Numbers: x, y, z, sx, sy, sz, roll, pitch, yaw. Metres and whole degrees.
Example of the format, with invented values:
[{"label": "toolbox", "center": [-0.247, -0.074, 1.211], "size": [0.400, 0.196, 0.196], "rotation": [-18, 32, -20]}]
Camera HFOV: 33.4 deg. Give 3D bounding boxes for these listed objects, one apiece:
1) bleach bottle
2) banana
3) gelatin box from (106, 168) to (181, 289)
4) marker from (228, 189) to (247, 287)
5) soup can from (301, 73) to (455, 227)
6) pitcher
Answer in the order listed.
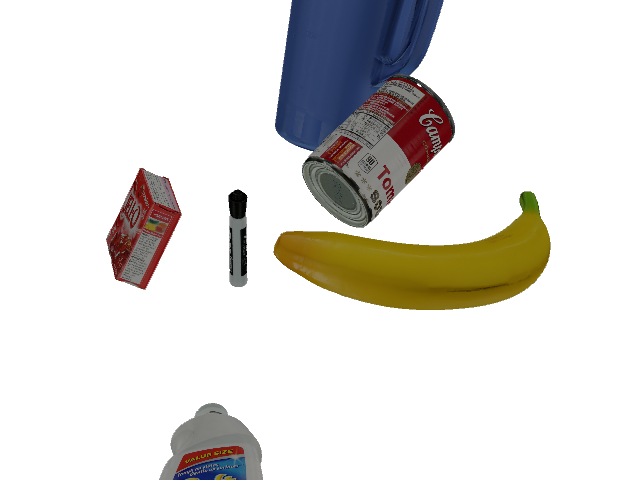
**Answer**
[{"label": "bleach bottle", "center": [-0.093, 0.211, 0.831], "size": [0.102, 0.068, 0.251], "rotation": [-3, 26, -4]}, {"label": "banana", "center": [0.069, 0.012, 0.619], "size": [0.197, 0.037, 0.070], "rotation": [-8, 39, -34]}, {"label": "gelatin box", "center": [-0.149, -0.012, 0.891], "size": [0.030, 0.073, 0.089], "rotation": [22, 16, -24]}, {"label": "marker", "center": [-0.084, -0.002, 1.090], "size": [0.020, 0.121, 0.020], "rotation": [2, 41, -2]}, {"label": "soup can", "center": [0.043, -0.067, 0.800], "size": [0.102, 0.068, 0.069], "rotation": [-45, 20, -21]}, {"label": "pitcher", "center": [0.036, -0.206, 1.036], "size": [0.145, 0.243, 0.149], "rotation": [12, 19, 0]}]
